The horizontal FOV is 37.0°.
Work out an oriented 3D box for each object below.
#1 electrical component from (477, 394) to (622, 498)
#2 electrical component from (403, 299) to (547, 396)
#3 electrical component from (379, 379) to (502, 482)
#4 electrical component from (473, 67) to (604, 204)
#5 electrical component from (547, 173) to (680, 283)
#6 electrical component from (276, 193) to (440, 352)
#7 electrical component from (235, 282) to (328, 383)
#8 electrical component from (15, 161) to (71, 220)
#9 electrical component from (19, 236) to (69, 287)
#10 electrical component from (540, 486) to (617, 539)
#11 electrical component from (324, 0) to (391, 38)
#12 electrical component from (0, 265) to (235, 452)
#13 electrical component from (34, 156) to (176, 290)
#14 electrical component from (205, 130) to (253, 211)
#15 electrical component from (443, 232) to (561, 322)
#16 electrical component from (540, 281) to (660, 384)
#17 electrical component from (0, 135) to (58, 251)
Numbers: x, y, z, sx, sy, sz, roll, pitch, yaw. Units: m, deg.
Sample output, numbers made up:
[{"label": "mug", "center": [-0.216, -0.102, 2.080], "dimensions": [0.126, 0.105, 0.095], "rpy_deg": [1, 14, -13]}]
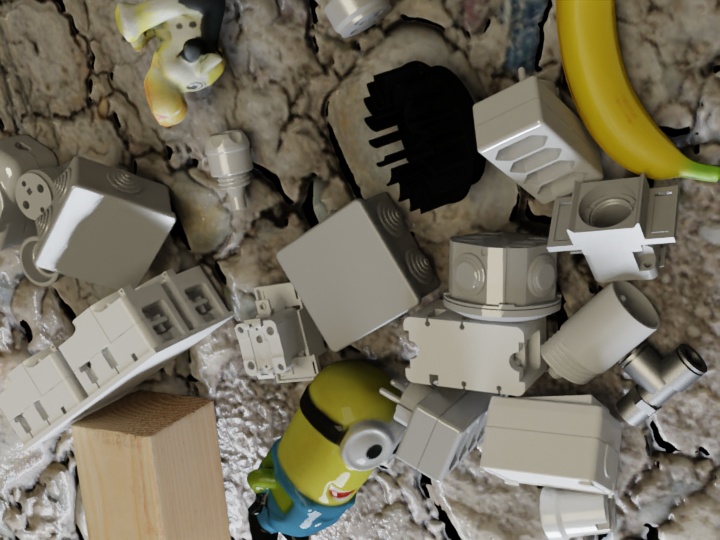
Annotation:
[{"label": "electrical component", "center": [0.129, 0.119, 0.753], "dimensions": [0.096, 0.062, 0.061], "rpy_deg": [2, 73, 28]}, {"label": "electrical component", "center": [0.084, 0.053, 0.768], "dimensions": [0.089, 0.056, 0.050], "rpy_deg": [4, 106, 28]}, {"label": "electrical component", "center": [0.050, 0.102, 0.785], "dimensions": [0.076, 0.083, 0.047], "rpy_deg": [29, 116, 19]}, {"label": "electrical component", "center": [0.115, -0.099, 0.704], "dimensions": [0.047, 0.083, 0.075], "rpy_deg": [-23, 54, 32]}, {"label": "electrical component", "center": [0.167, -0.025, 0.695], "dimensions": [0.081, 0.042, 0.063], "rpy_deg": [-4, 143, 28]}, {"label": "electrical component", "center": [0.000, 0.000, 0.803], "dimensions": [0.100, 0.048, 0.099], "rpy_deg": [-32, 88, 32]}, {"label": "electrical component", "center": [-0.063, 0.053, 0.845], "dimensions": [0.042, 0.064, 0.081], "rpy_deg": [-9, 100, 31]}, {"label": "electrical component", "center": [-0.260, -0.068, 0.922], "dimensions": [0.045, 0.055, 0.045], "rpy_deg": [8, 108, 27]}, {"label": "electrical component", "center": [-0.261, -0.014, 0.937], "dimensions": [0.045, 0.055, 0.045], "rpy_deg": [8, 108, 26]}, {"label": "electrical component", "center": [0.157, 0.173, 0.774], "dimensions": [0.046, 0.040, 0.040], "rpy_deg": [-11, 99, 25]}, {"label": "electrical component", "center": [-0.009, -0.197, 0.754], "dimensions": [0.045, 0.045, 0.055], "rpy_deg": [-31, 89, 32]}, {"label": "electrical component", "center": [-0.210, 0.070, 0.905], "dimensions": [0.186, 0.105, 0.060], "rpy_deg": [-35, 86, 31]}, {"label": "electrical component", "center": [-0.210, -0.038, 0.883], "dimensions": [0.099, 0.100, 0.048], "rpy_deg": [-55, 32, 29]}, {"label": "electrical component", "center": [-0.100, -0.078, 0.844], "dimensions": [0.035, 0.035, 0.061], "rpy_deg": [-2, 105, 29]}, {"label": "electrical component", "center": [0.098, 0.004, 0.735], "dimensions": [0.080, 0.080, 0.051], "rpy_deg": [6, 102, 27]}, {"label": "electrical component", "center": [0.159, 0.047, 0.734], "dimensions": [0.043, 0.043, 0.081], "rpy_deg": [48, 121, 8]}, {"label": "electrical component", "center": [-0.314, -0.067, 0.949], "dimensions": [0.054, 0.059, 0.095], "rpy_deg": [32, 117, 17]}]
